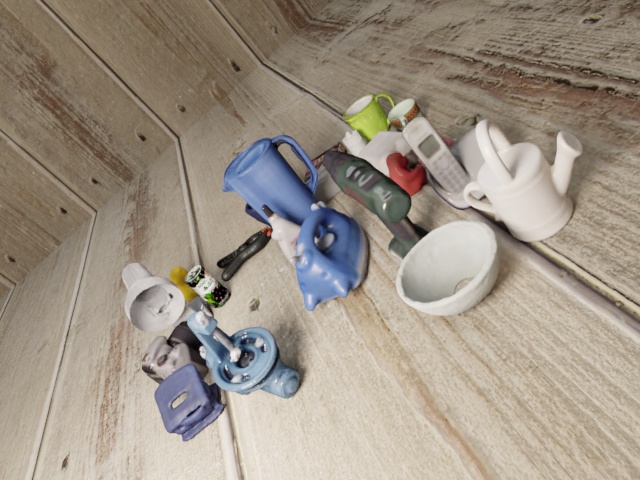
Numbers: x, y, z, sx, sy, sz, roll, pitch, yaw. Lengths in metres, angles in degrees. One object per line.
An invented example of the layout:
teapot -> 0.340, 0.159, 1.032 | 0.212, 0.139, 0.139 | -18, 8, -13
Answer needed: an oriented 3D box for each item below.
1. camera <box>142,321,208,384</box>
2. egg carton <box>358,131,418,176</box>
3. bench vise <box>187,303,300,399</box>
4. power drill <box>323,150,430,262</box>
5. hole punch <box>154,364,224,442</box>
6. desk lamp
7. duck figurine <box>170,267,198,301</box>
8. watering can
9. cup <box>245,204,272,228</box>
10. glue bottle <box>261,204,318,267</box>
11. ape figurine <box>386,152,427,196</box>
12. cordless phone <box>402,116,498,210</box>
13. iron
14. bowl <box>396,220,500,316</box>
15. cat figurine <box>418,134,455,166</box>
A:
camera -> -0.303, 0.238, 1.226 | 0.142, 0.101, 0.137 | -13, 40, 43
egg carton -> 0.150, -0.187, 1.266 | 0.107, 0.070, 0.150 | -49, 28, -11
bench vise -> -0.165, 0.198, 0.974 | 0.206, 0.220, 0.121 | -20, 35, 36
power drill -> 0.106, -0.058, 0.994 | 0.075, 0.209, 0.229 | -44, 28, -3
hole punch -> -0.248, 0.303, 1.074 | 0.108, 0.091, 0.101 | -40, 28, 6
desk lamp -> -0.354, 0.146, 1.298 | 0.118, 0.214, 0.202 | -46, 28, -6
duck figurine -> -0.347, 0.104, 1.485 | 0.104, 0.086, 0.077 | -17, 37, 39
watering can -> 0.288, -0.100, 0.831 | 0.172, 0.194, 0.101 | -34, 29, 16
cup -> -0.128, -0.080, 1.449 | 0.091, 0.095, 0.117 | -37, 28, 11
glue bottle -> -0.064, -0.011, 1.186 | 0.037, 0.173, 0.078 | 7, 55, 55
ape figurine -> 0.167, -0.138, 1.151 | 0.076, 0.092, 0.077 | -44, 28, -2
cordless phone -> 0.236, -0.158, 0.989 | 0.147, 0.185, 0.094 | -43, 28, -1
iron -> 0.010, 0.004, 1.103 | 0.118, 0.142, 0.258 | -25, 33, 30
bowl -> 0.202, 0.054, 0.857 | 0.167, 0.075, 0.167 | -31, 30, 21
cat figurine -> 0.221, -0.180, 1.113 | 0.067, 0.118, 0.128 | -27, 32, 27
